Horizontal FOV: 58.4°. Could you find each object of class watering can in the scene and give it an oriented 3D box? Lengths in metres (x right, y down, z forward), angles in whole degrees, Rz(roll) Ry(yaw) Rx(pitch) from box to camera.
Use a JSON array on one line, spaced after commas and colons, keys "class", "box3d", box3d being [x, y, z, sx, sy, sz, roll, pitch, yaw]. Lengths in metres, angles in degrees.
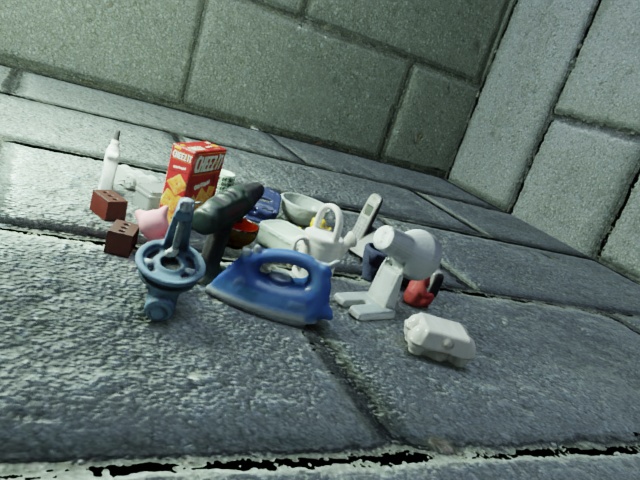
[{"class": "watering can", "box3d": [0.011, 0.004, 1.391, 0.100, 0.194, 0.173, 28, 19, 28]}]

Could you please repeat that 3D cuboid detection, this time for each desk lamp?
[{"class": "desk lamp", "box3d": [0.165, 0.070, 1.315, 0.204, 0.213, 0.117, 3, 23, -43]}]

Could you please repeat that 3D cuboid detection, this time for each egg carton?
[{"class": "egg carton", "box3d": [0.252, 0.211, 1.213, 0.150, 0.069, 0.107, 16, 17, -8]}]

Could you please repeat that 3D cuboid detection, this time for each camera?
[{"class": "camera", "box3d": [0.253, 0.080, 1.574, 0.137, 0.101, 0.142, 9, 19, -29]}]

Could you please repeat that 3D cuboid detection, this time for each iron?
[{"class": "iron", "box3d": [-0.087, 0.075, 1.153, 0.258, 0.141, 0.118, 16, 17, -11]}]

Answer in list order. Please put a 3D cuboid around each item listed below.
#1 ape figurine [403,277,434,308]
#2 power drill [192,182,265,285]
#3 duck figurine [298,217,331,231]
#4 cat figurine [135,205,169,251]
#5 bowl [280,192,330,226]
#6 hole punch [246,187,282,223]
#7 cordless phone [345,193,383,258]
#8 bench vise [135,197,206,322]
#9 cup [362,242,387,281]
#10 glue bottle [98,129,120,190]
[{"class": "ape figurine", "box3d": [0.255, 0.122, 1.459, 0.076, 0.092, 0.077, 8, 20, -31]}, {"class": "power drill", "box3d": [-0.201, -0.017, 1.203, 0.075, 0.208, 0.230, 23, 17, 14]}, {"class": "duck figurine", "box3d": [-0.017, -0.025, 1.639, 0.105, 0.086, 0.077, 15, 17, -13]}, {"class": "cat figurine", "box3d": [-0.336, -0.013, 1.203, 0.127, 0.118, 0.067, 29, 19, 30]}, {"class": "bowl", "box3d": [-0.055, -0.089, 1.817, 0.167, 0.075, 0.167, 17, 17, -5]}, {"class": "hole punch", "box3d": [-0.170, -0.103, 1.713, 0.109, 0.091, 0.101, 15, 17, -11]}, {"class": "cordless phone", "box3d": [0.157, -0.035, 1.683, 0.094, 0.185, 0.147, 3, 23, -42]}, {"class": "bench vise", "box3d": [-0.271, 0.009, 1.026, 0.122, 0.220, 0.206, 8, 20, -31]}, {"class": "cup", "box3d": [0.144, 0.067, 1.506, 0.091, 0.095, 0.118, 24, 18, 18]}, {"class": "glue bottle", "box3d": [-0.541, -0.204, 1.488, 0.037, 0.173, 0.078, 11, 18, -24]}]
